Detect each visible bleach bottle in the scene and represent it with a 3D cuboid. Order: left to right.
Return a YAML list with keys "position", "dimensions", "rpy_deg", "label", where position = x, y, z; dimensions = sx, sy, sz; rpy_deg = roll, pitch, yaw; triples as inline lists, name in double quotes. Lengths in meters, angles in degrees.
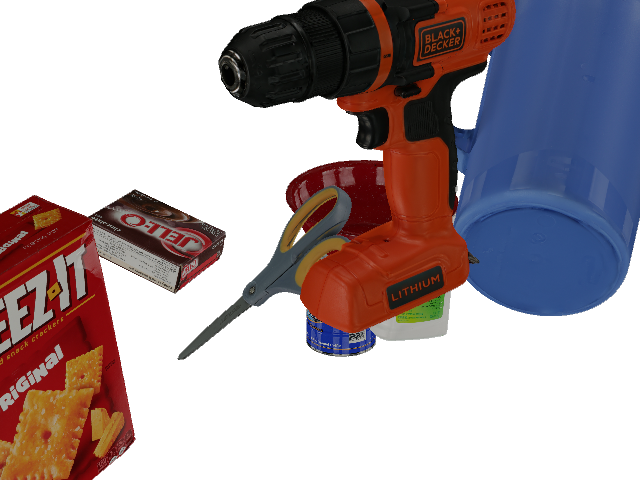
- position: [0.119, -0.003, 1.345]
  dimensions: [0.102, 0.251, 0.068]
  rpy_deg: [-3, 16, -18]
  label: "bleach bottle"

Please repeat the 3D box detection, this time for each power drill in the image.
- position: [0.028, -0.046, 0.582]
  dimensions: [0.184, 0.188, 0.057]
  rpy_deg: [-20, 36, -32]
  label: "power drill"

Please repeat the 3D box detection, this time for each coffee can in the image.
- position: [0.030, 0.079, 1.517]
  dimensions: [0.103, 0.140, 0.103]
  rpy_deg: [0, 22, 0]
  label: "coffee can"

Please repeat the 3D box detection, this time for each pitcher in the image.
- position: [0.153, -0.072, 0.722]
  dimensions: [0.149, 0.242, 0.145]
  rpy_deg: [-24, -60, 40]
  label: "pitcher"

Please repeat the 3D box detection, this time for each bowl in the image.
- position: [0.047, -0.019, 1.009]
  dimensions: [0.162, 0.055, 0.162]
  rpy_deg: [2, 29, -1]
  label: "bowl"

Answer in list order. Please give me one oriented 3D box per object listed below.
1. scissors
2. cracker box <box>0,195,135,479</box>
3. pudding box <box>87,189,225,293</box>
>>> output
- position: [-0.038, 0.046, 0.824]
  dimensions: [0.016, 0.202, 0.096]
  rpy_deg: [28, 17, -38]
  label: "scissors"
- position: [-0.220, 0.102, 0.755]
  dimensions: [0.072, 0.214, 0.163]
  rpy_deg: [18, 39, 30]
  label: "cracker box"
- position: [-0.163, -0.001, 1.047]
  dimensions: [0.113, 0.039, 0.089]
  rpy_deg: [23, 28, 15]
  label: "pudding box"
